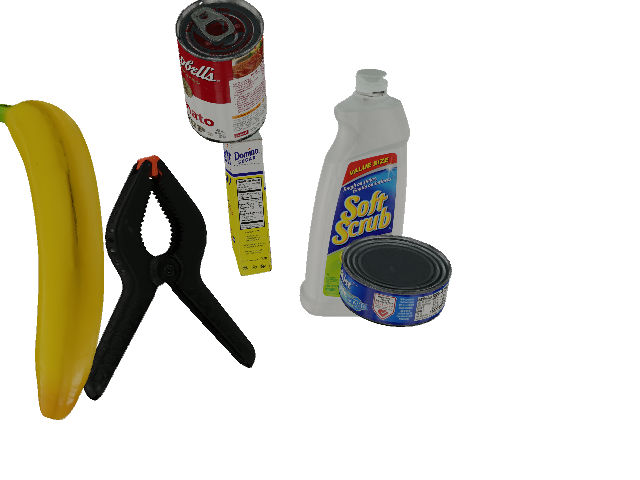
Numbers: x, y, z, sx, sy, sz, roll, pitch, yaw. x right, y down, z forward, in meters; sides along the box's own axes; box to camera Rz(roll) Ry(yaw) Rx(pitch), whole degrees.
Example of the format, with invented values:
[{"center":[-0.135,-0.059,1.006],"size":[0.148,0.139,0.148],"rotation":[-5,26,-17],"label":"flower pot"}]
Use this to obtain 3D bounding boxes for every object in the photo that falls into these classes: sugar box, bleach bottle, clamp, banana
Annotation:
[{"center":[-0.092,-0.055,1.318],"size":[0.048,0.176,0.093],"rotation":[-10,24,-9],"label":"sugar box"},{"center":[0.035,-0.048,1.078],"size":[0.102,0.251,0.068],"rotation":[0,24,-7],"label":"bleach bottle"},{"center":[-0.132,0.031,0.949],"size":[0.164,0.210,0.036],"rotation":[0,-2,-34],"label":"clamp"},{"center":[-0.148,-0.002,0.601],"size":[0.037,0.198,0.070],"rotation":[1,-23,-36],"label":"banana"}]

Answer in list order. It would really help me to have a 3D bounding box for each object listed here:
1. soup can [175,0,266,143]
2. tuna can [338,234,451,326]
[{"center":[-0.077,-0.135,0.853],"size":[0.068,0.068,0.102],"rotation":[0,-34,-1],"label":"soup can"},{"center":[0.057,0.031,0.830],"size":[0.086,0.034,0.086],"rotation":[5,30,-3],"label":"tuna can"}]
